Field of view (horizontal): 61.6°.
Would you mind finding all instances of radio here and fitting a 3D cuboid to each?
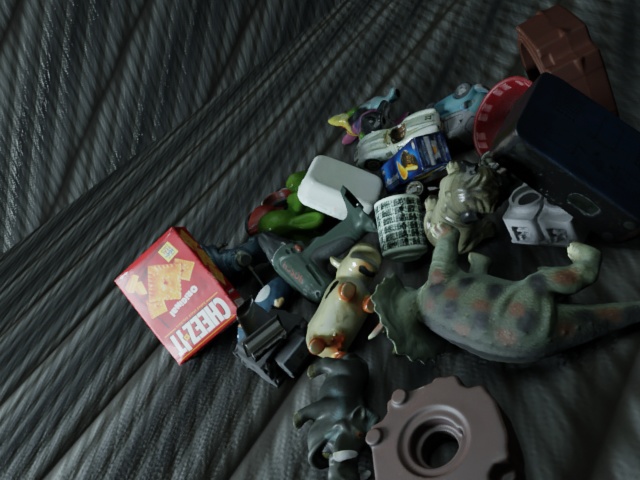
[{"bbox_3d":[0.353,-0.107,0.718,0.131,0.230,0.073,-53,-4,-23],"label":"radio"}]

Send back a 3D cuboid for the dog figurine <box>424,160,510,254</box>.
[{"bbox_3d":[0.204,-0.034,0.790,0.121,0.172,0.190,14,15,15],"label":"dog figurine"}]

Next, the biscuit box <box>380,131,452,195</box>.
[{"bbox_3d":[0.174,-0.140,1.009,0.059,0.062,0.202,-15,-5,-12],"label":"biscuit box"}]

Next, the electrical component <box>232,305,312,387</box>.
[{"bbox_3d":[-0.070,0.178,0.909,0.134,0.058,0.115,10,54,52],"label":"electrical component"}]

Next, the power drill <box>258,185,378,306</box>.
[{"bbox_3d":[-0.002,-0.003,0.998,0.207,0.085,0.232,-40,50,3],"label":"power drill"}]

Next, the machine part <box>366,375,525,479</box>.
[{"bbox_3d":[0.138,0.239,0.611,0.179,0.056,0.179,-25,33,17],"label":"machine part"}]

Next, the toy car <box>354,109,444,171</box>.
[{"bbox_3d":[0.158,-0.205,1.111,0.202,0.056,0.073,-19,47,28],"label":"toy car"}]

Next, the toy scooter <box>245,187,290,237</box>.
[{"bbox_3d":[-0.087,-0.070,1.264,0.135,0.075,0.184,-1,40,44],"label":"toy scooter"}]

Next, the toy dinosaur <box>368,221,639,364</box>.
[{"bbox_3d":[0.224,0.091,0.682,0.405,0.131,0.192,7,63,45],"label":"toy dinosaur"}]

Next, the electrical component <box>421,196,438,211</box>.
[{"bbox_3d":[0.224,-0.054,0.928,0.094,0.063,0.021,-14,36,31],"label":"electrical component"}]

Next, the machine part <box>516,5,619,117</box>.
[{"bbox_3d":[0.414,-0.278,0.913,0.087,0.200,0.201,-25,32,18],"label":"machine part"}]

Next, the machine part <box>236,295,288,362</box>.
[{"bbox_3d":[-0.105,0.145,0.897,0.084,0.039,0.139,-43,31,-3],"label":"machine part"}]

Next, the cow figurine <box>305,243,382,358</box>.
[{"bbox_3d":[0.041,0.095,0.855,0.195,0.085,0.127,-63,14,-6],"label":"cow figurine"}]

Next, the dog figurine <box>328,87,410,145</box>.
[{"bbox_3d":[0.109,-0.276,1.327,0.219,0.108,0.191,-9,42,45],"label":"dog figurine"}]

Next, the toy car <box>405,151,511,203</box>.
[{"bbox_3d":[0.247,-0.098,0.949,0.202,0.089,0.053,-19,67,23],"label":"toy car"}]

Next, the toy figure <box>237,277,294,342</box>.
[{"bbox_3d":[-0.109,0.139,1.007,0.154,0.058,0.064,-53,-5,-24],"label":"toy figure"}]

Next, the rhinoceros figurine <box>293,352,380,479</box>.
[{"bbox_3d":[0.029,0.239,0.715,0.112,0.073,0.190,-13,34,17],"label":"rhinoceros figurine"}]

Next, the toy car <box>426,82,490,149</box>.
[{"bbox_3d":[0.286,-0.241,1.099,0.162,0.109,0.103,-17,52,45],"label":"toy car"}]

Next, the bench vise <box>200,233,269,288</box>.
[{"bbox_3d":[-0.227,0.069,1.140,0.241,0.128,0.224,-26,18,-19],"label":"bench vise"}]

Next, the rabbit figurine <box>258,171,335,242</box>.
[{"bbox_3d":[-0.043,-0.042,1.139,0.170,0.121,0.159,-33,48,-25],"label":"rabbit figurine"}]
